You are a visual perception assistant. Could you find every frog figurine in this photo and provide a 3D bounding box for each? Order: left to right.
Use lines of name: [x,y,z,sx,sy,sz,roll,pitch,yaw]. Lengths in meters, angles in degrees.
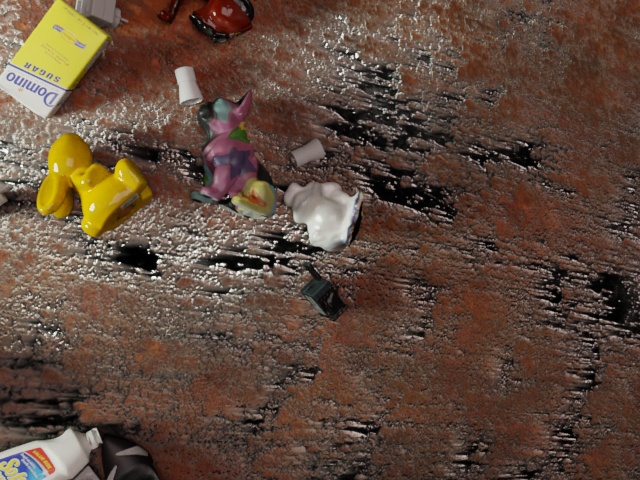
frog figurine: [0.003,-0.053,1.046,0.160,0.137,0.123,14,4,14]
